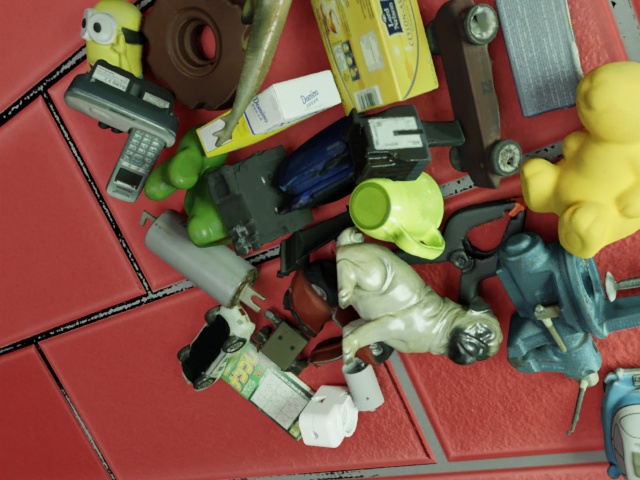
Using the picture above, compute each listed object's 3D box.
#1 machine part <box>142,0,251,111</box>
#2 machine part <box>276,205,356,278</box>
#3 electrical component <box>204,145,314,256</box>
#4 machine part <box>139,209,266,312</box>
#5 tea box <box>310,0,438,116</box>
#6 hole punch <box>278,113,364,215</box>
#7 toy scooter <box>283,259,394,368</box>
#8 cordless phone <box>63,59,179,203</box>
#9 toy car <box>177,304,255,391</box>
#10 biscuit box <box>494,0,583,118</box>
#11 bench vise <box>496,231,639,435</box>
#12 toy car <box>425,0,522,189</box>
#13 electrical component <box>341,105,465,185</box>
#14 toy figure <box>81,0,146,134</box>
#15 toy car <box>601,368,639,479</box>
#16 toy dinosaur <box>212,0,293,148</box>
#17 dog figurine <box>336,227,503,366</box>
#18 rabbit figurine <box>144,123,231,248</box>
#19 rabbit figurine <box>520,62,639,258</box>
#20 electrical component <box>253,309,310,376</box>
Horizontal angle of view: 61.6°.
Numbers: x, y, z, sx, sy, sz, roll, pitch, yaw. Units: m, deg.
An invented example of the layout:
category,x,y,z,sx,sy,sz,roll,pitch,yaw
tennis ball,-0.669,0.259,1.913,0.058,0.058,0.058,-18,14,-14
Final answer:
category,x,y,z,sx,sy,sz,roll,pitch,yaw
machine part,-0.152,-0.259,0.708,0.180,0.056,0.179,10,116,23
machine part,-0.001,-0.002,0.724,0.139,0.084,0.039,-28,121,24
electrical component,-0.070,-0.057,0.700,0.058,0.134,0.114,-13,104,44
machine part,-0.182,0.028,0.826,0.243,0.079,0.079,36,121,11
tea box,0.055,-0.232,0.590,0.098,0.068,0.169,2,113,54
hole punch,0.012,-0.097,0.662,0.142,0.116,0.092,-24,91,31
toy scooter,0.009,0.120,0.772,0.184,0.075,0.135,49,124,-4
cordless phone,-0.288,-0.138,0.747,0.146,0.089,0.184,21,129,-24
toy car,-0.176,0.177,0.892,0.073,0.056,0.201,53,126,21
biscuit box,0.213,-0.230,0.535,0.063,0.059,0.202,-11,105,30
bench vise,0.309,0.074,0.578,0.241,0.129,0.223,-19,103,35
toy car,0.167,-0.154,0.576,0.089,0.053,0.202,19,130,67
electrical component,0.089,-0.105,0.577,0.047,0.119,0.075,120,138,-64
toy figure,-0.292,-0.248,0.769,0.082,0.089,0.180,10,124,6
toy car,0.382,0.230,0.612,0.109,0.103,0.161,-8,108,28
toy dinosaur,-0.039,-0.327,0.540,0.199,0.105,0.471,12,90,58
dog figurine,0.117,0.066,0.651,0.191,0.121,0.172,-5,104,3
rabbit figurine,-0.161,-0.078,0.746,0.121,0.159,0.170,-21,85,41
rabbit figurine,0.284,-0.086,0.502,0.162,0.122,0.173,-14,130,5
electrical component,-0.059,0.165,0.842,0.102,0.045,0.078,33,92,8
